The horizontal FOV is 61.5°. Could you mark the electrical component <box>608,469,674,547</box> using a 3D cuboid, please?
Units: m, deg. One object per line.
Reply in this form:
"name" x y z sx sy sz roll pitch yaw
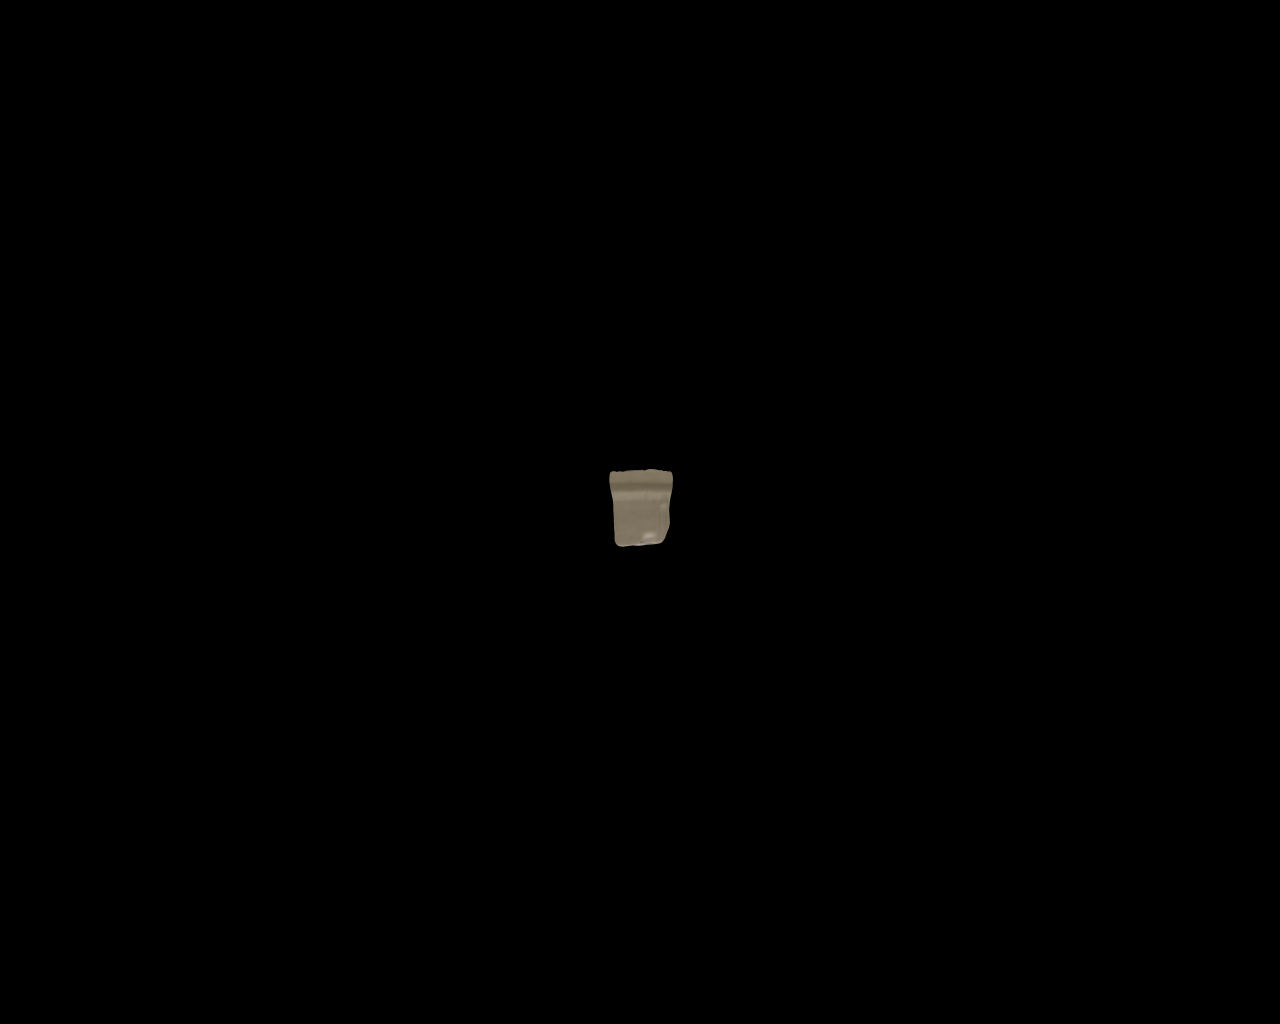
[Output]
"electrical component" 0.001 -0.003 0.650 0.040 0.046 0.040 0 0 0
